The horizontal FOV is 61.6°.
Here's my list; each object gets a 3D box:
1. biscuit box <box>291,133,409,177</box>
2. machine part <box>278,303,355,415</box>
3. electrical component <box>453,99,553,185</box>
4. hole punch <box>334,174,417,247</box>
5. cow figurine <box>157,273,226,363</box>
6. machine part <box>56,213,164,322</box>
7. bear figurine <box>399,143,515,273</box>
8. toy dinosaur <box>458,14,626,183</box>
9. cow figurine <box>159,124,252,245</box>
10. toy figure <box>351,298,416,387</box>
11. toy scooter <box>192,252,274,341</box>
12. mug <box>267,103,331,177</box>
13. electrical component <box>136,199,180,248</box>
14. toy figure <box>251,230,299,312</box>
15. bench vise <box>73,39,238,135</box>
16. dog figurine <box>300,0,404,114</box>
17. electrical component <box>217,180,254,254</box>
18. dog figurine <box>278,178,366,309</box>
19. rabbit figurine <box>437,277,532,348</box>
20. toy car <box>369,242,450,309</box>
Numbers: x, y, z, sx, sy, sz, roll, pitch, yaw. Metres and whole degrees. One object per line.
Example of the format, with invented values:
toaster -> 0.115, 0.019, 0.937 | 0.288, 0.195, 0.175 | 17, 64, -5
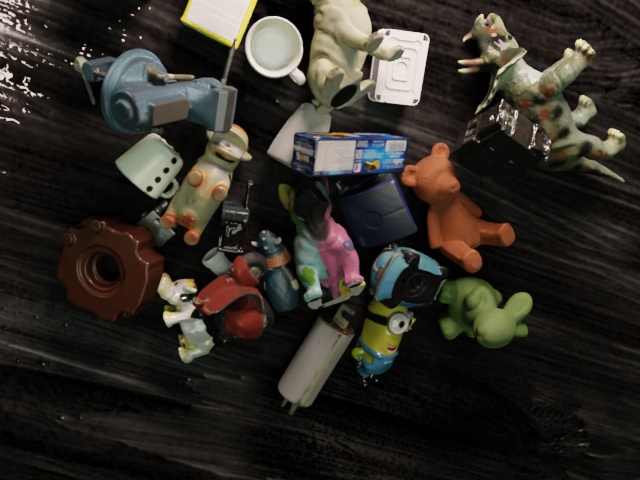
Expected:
biscuit box -> 0.053, -0.139, 0.862 | 0.202, 0.063, 0.059 | -8, 112, -38
machine part -> -0.009, 0.224, 1.011 | 0.079, 0.079, 0.243 | 26, 103, -15
electrical component -> 0.288, -0.150, 0.875 | 0.115, 0.134, 0.058 | 30, 62, -13
hole punch -> 0.099, -0.050, 0.933 | 0.116, 0.092, 0.142 | -27, 114, 5
cow figurine -> -0.227, 0.125, 0.950 | 0.098, 0.068, 0.167 | -19, 113, -7
machine part -> -0.348, 0.046, 0.886 | 0.180, 0.056, 0.179 | 2, 102, 12
bear figurine -> 0.233, -0.060, 0.929 | 0.120, 0.132, 0.195 | -33, 116, -15
toy dinosaur -> 0.384, -0.199, 0.915 | 0.192, 0.131, 0.404 | -31, 114, 15
cow figurine -> -0.176, -0.101, 0.868 | 0.085, 0.127, 0.195 | 29, 116, -15
toy figure -> 0.110, 0.186, 1.014 | 0.089, 0.082, 0.180 | 28, 112, 15
toy scooter -> -0.150, 0.112, 0.920 | 0.135, 0.075, 0.183 | -25, 134, -29
mug -> -0.017, -0.163, 0.882 | 0.109, 0.081, 0.107 | 25, 95, -14
electrical component -> -0.280, -0.023, 0.918 | 0.094, 0.021, 0.063 | -39, 109, 6
toy figure -> -0.077, 0.051, 0.954 | 0.064, 0.058, 0.154 | -13, 107, -4
bench vise -> -0.249, -0.225, 0.787 | 0.241, 0.224, 0.128 | 24, 131, 18
dog figurine -> 0.009, -0.313, 0.823 | 0.172, 0.121, 0.191 | -41, 73, 16
electrical component -> -0.143, -0.042, 0.904 | 0.048, 0.075, 0.119 | 6, 111, -11
dog figurine -> -0.002, -0.003, 0.930 | 0.108, 0.191, 0.219 | -17, 75, 0
rabbit figurine -> 0.305, 0.147, 0.982 | 0.159, 0.170, 0.121 | 0, 109, -8
toy car -> 0.149, 0.058, 0.964 | 0.161, 0.103, 0.109 | 11, 110, -37
